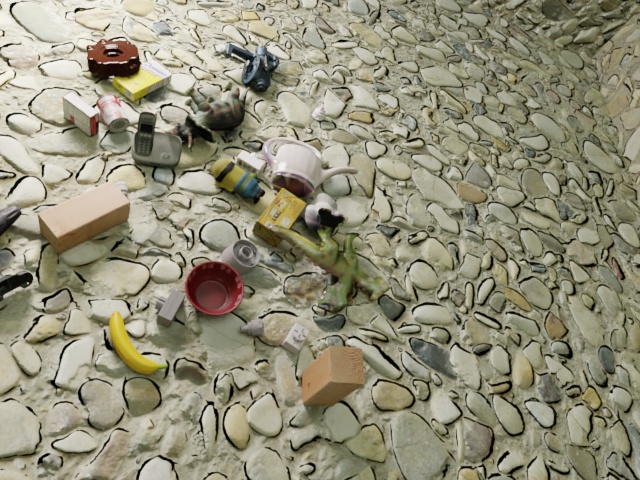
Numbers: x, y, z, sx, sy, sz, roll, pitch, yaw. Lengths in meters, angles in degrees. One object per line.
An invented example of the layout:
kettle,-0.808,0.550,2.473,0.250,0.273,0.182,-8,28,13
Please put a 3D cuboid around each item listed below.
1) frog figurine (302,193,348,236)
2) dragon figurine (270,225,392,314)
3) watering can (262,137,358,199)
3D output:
frog figurine,0.005,-0.085,1.682,0.137,0.120,0.162,-1,24,-22
dragon figurine,0.033,0.096,1.551,0.409,0.247,0.120,10,-26,-23
watering can,-0.036,-0.233,1.743,0.347,0.230,0.102,20,-37,-12
